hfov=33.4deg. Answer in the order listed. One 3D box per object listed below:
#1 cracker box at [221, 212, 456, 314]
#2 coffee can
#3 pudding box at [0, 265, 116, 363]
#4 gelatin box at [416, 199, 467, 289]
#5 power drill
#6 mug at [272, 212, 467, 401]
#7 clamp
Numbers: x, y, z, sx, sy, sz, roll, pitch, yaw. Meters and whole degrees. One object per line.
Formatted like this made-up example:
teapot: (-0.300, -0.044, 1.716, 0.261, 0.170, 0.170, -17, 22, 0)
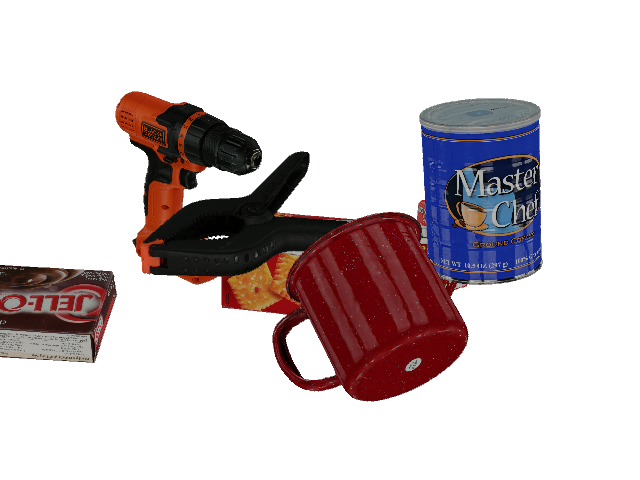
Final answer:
cracker box: (0.025, 0.029, 1.089, 0.214, 0.072, 0.164, 6, 15, 15)
coffee can: (0.141, -0.045, 0.934, 0.103, 0.140, 0.103, -5, 19, 1)
pudding box: (-0.241, 0.062, 0.922, 0.113, 0.039, 0.090, 1, 32, 1)
gelatin box: (0.144, 0.004, 1.256, 0.030, 0.089, 0.073, -15, 33, -31)
power drill: (-0.136, -0.051, 1.118, 0.185, 0.188, 0.057, 25, 36, 32)
mug: (0.026, 0.049, 0.645, 0.117, 0.081, 0.093, -28, -29, 3)
clamp: (-0.056, -0.018, 0.901, 0.209, 0.036, 0.165, -13, 35, -22)
